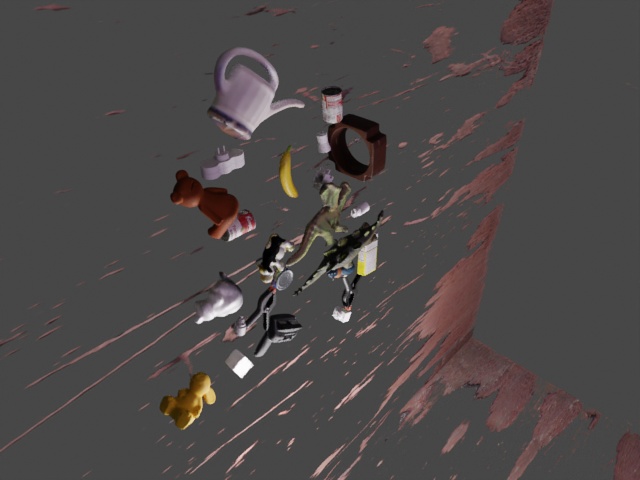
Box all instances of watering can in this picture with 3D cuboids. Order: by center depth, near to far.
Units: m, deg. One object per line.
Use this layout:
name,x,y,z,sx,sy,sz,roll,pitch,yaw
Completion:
watering can,-0.176,-0.373,1.409,0.344,0.105,0.224,28,91,-55

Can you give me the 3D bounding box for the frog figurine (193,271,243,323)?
frog figurine,-0.322,0.201,1.612,0.162,0.123,0.134,-51,166,-34

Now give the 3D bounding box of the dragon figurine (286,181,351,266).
dragon figurine,0.006,-0.091,1.815,0.417,0.123,0.237,-41,141,-49
